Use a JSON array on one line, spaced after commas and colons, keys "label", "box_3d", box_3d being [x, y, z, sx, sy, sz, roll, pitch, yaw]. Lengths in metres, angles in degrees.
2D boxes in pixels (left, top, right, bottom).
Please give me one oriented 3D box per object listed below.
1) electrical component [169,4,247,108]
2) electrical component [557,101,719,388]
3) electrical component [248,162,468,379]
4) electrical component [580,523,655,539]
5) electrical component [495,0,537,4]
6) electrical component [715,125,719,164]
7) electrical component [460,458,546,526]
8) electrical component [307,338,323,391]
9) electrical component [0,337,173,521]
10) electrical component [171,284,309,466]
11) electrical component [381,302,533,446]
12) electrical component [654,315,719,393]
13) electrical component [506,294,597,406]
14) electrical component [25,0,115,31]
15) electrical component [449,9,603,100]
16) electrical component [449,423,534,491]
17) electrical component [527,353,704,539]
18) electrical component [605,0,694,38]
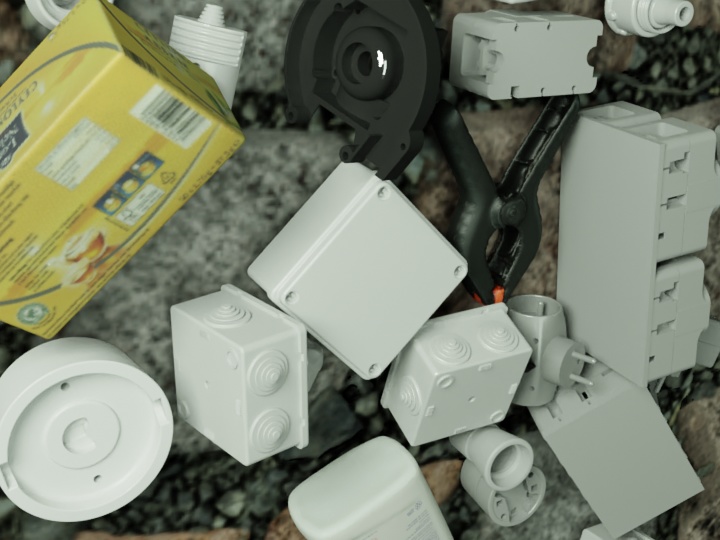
[{"label": "electrical component", "box_3d": [-0.094, -0.116, 0.638, 0.043, 0.043, 0.081, 5, 107, -31]}, {"label": "electrical component", "box_3d": [0.206, -0.023, 0.806, 0.060, 0.105, 0.186, -14, 116, -24]}, {"label": "electrical component", "box_3d": [0.000, 0.000, 0.731, 0.108, 0.056, 0.109, -49, 125, -3]}, {"label": "electrical component", "box_3d": [0.234, 0.280, 0.953, 0.048, 0.100, 0.099, -4, 112, -42]}, {"label": "electrical component", "box_3d": [0.119, -0.217, 0.713, 0.077, 0.047, 0.065, -15, 116, -24]}, {"label": "electrical component", "box_3d": [0.323, -0.096, 0.867, 0.042, 0.064, 0.081, -25, 120, -17]}, {"label": "electrical component", "box_3d": [0.114, 0.171, 0.871, 0.055, 0.047, 0.055, -11, 115, -25]}, {"label": "electrical component", "box_3d": [-0.050, 0.077, 0.748, 0.035, 0.035, 0.061, 17, 104, -33]}, {"label": "electrical component", "box_3d": [-0.177, 0.093, 0.668, 0.108, 0.060, 0.108, -11, 115, -25]}, {"label": "electrical component", "box_3d": [-0.079, 0.067, 0.691, 0.048, 0.100, 0.099, -18, 119, -37]}, {"label": "electrical component", "box_3d": [0.071, 0.078, 0.790, 0.100, 0.048, 0.099, -12, 138, -25]}, {"label": "electrical component", "box_3d": [0.255, 0.064, 0.894, 0.047, 0.066, 0.076, 16, 102, -33]}, {"label": "electrical component", "box_3d": [0.146, 0.067, 0.828, 0.043, 0.079, 0.077, -22, 121, -44]}, {"label": "electrical component", "box_3d": [-0.160, -0.153, 0.579, 0.048, 0.055, 0.066, -44, 124, -7]}, {"label": "electrical component", "box_3d": [0.110, -0.148, 0.731, 0.089, 0.056, 0.050, -8, 113, -27]}, {"label": "electrical component", "box_3d": [0.099, 0.137, 0.837, 0.044, 0.065, 0.044, -11, 114, -25]}, {"label": "electrical component", "box_3d": [0.210, 0.140, 0.893, 0.089, 0.061, 0.150, -31, 124, 7]}, {"label": "electrical component", "box_3d": [0.209, -0.187, 0.767, 0.048, 0.062, 0.048, -12, 116, -26]}]
